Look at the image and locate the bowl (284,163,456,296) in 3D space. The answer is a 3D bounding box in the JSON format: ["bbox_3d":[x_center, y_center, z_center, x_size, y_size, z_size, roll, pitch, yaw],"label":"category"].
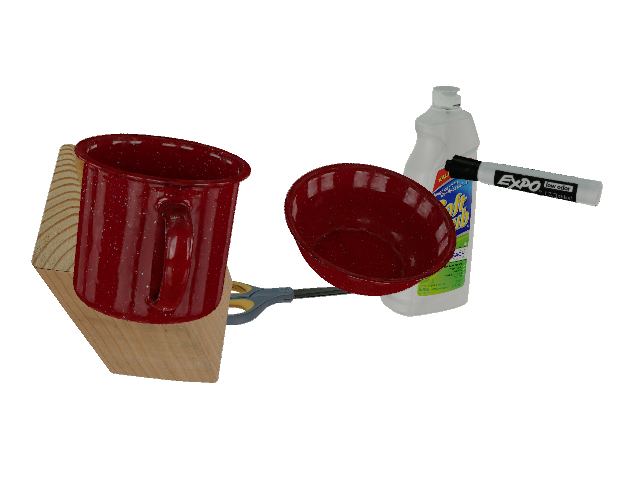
[{"bbox_3d":[0.041,0.000,0.988,0.162,0.055,0.162,9,42,-8],"label":"bowl"}]

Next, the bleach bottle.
[{"bbox_3d":[0.125,-0.046,1.192,0.102,0.251,0.068,-9,23,-27],"label":"bleach bottle"}]

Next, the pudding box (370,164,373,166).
[{"bbox_3d":[0.060,-0.062,1.510,0.113,0.039,0.090,-23,38,-33],"label":"pudding box"}]

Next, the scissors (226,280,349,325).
[{"bbox_3d":[-0.046,0.070,1.198,0.201,0.016,0.096,3,25,-7],"label":"scissors"}]

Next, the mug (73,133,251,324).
[{"bbox_3d":[-0.085,-0.002,0.563,0.093,0.081,0.117,3,19,-21],"label":"mug"}]

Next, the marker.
[{"bbox_3d":[0.153,-0.047,0.817,0.121,0.020,0.020,13,5,24],"label":"marker"}]

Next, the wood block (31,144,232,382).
[{"bbox_3d":[-0.124,0.025,0.760,0.090,0.091,0.206,5,-25,6],"label":"wood block"}]
